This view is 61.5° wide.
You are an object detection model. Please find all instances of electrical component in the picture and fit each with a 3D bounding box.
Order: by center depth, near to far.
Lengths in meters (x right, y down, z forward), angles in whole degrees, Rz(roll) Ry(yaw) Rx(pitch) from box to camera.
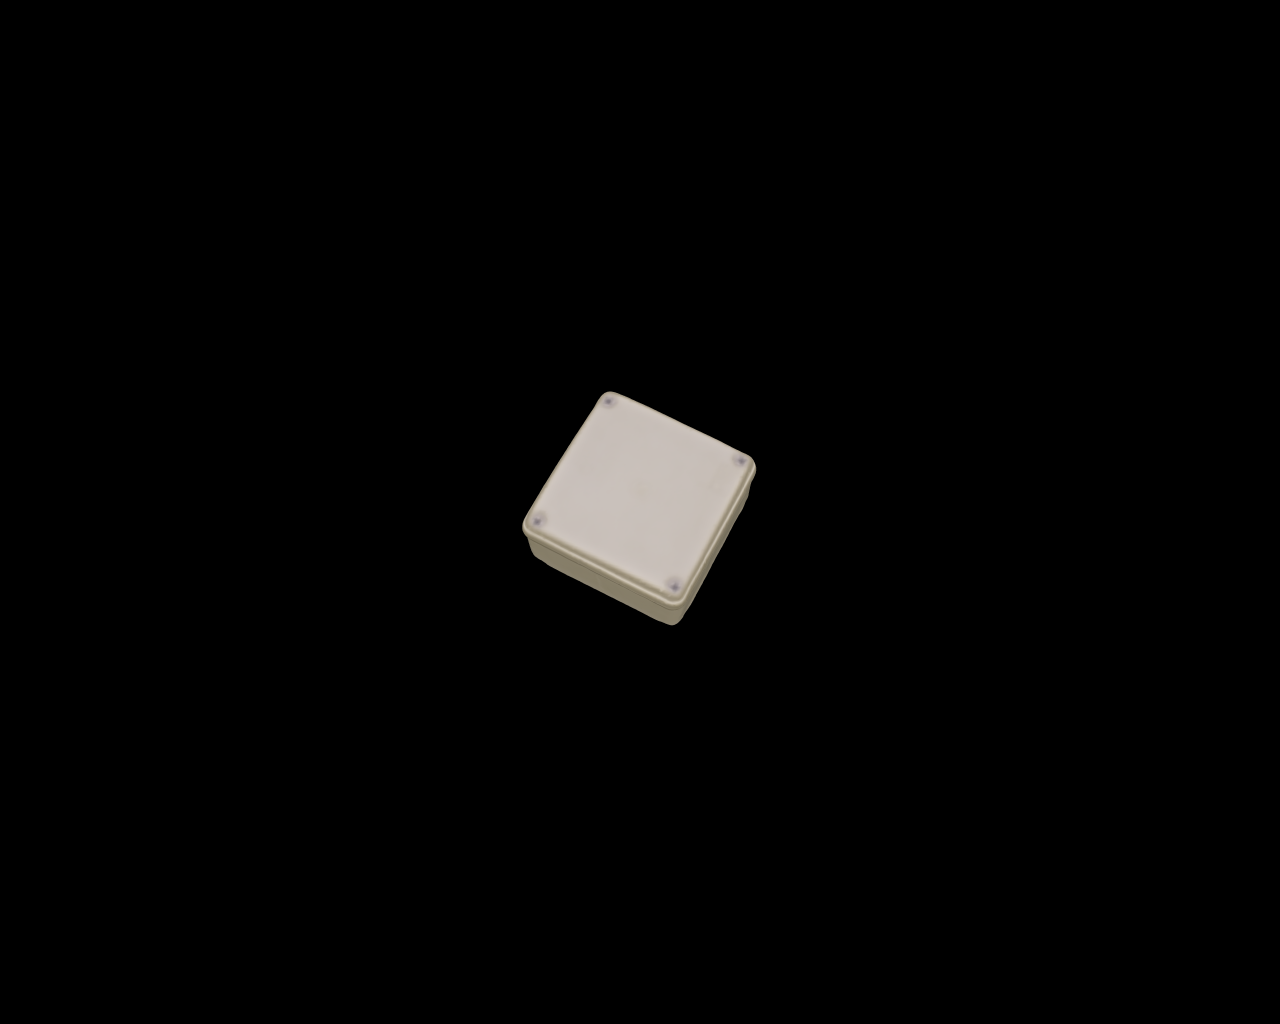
[{"bbox_3d":[0.001,-0.003,0.650,0.109,0.109,0.056,26,-20,11],"label":"electrical component"}]
